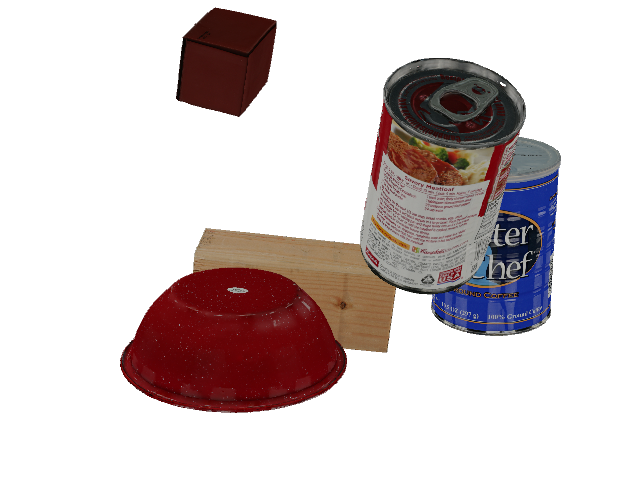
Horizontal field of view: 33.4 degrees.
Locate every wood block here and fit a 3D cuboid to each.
[{"bbox_3d":[-0.028,0.052,1.125,0.206,0.091,0.090,6,19,0],"label":"wood block"}]

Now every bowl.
[{"bbox_3d":[-0.060,0.060,0.754,0.162,0.055,0.162,2,19,-1],"label":"bowl"}]

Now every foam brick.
[{"bbox_3d":[-0.071,-0.137,0.808,0.053,0.051,0.078,15,32,8],"label":"foam brick"}]

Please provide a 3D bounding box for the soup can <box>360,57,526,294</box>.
[{"bbox_3d":[0.059,-0.031,0.537,0.068,0.102,0.068,4,44,-4],"label":"soup can"}]

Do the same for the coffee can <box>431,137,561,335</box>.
[{"bbox_3d":[0.144,-0.006,0.889,0.103,0.140,0.103,-2,23,1],"label":"coffee can"}]
